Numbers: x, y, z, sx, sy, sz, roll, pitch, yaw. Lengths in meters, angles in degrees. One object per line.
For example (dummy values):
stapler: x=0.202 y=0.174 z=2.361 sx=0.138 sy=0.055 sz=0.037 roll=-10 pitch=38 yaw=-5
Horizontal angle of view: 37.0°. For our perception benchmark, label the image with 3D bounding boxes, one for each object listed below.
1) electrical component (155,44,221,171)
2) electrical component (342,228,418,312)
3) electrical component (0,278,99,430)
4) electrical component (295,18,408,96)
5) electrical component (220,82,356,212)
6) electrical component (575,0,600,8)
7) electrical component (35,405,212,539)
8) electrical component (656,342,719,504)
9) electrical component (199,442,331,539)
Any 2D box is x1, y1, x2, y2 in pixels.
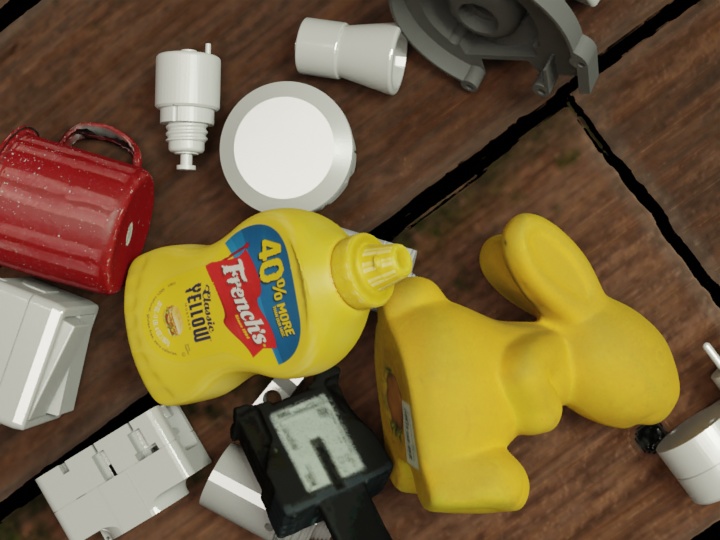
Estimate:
electrical component: x=-0.108 y=-0.102 z=0.672 sx=0.040 sy=0.040 sz=0.078 roll=1 pitch=90 yaw=7
electrical component: x=0.000 y=0.000 z=0.657 sx=0.081 sy=0.043 sz=0.043 roll=17 pitch=92 yaw=7
electrical component: x=-0.209 y=0.058 z=0.673 sx=0.061 sy=0.062 sz=0.096 roll=20 pitch=92 yaw=7
electrical component: x=-0.007 y=-0.134 z=0.660 sx=0.065 sy=0.044 sz=0.044 roll=11 pitch=91 yaw=12
electrical component: x=-0.042 y=-0.072 z=0.658 sx=0.080 sy=0.051 sz=0.080 roll=0 pitch=90 yaw=7
electrical component: x=0.111 y=-0.202 z=0.636 sx=0.077 sy=0.066 sz=0.047 roll=36 pitch=95 yaw=35
electrical component: x=-0.144 y=0.129 z=0.671 sx=0.089 sy=0.050 sz=0.055 roll=-31 pitch=86 yaw=6
electrical component: x=0.230 y=0.067 z=0.623 sx=0.138 sy=0.052 sz=0.073 roll=-36 pitch=86 yaw=6
electrical component: x=-0.053 y=0.144 z=0.663 sx=0.081 sy=0.043 sz=0.043 roll=27 pitch=93 yaw=6
